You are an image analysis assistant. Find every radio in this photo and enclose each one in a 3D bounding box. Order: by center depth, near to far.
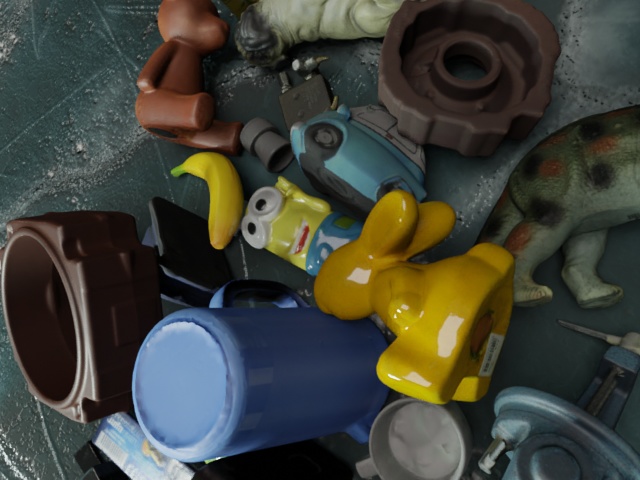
[{"bbox_3d":[-0.055,0.254,0.473,0.073,0.229,0.131,29,88,23],"label":"radio"}]

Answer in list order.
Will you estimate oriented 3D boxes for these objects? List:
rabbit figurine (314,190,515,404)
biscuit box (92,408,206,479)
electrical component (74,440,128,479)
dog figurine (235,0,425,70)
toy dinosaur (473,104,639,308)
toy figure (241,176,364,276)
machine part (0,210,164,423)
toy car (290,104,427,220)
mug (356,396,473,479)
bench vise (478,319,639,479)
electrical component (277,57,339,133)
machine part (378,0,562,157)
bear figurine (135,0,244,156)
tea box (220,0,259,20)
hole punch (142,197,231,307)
[{"bbox_3d":[0.065,0.040,0.455,0.173,0.122,0.162,15,96,42],"label":"rabbit figurine"},{"bbox_3d":[-0.163,0.255,0.606,0.203,0.062,0.059,29,93,25],"label":"biscuit box"},{"bbox_3d":[-0.273,0.303,0.652,0.075,0.047,0.119,-42,70,10],"label":"electrical component"},{"bbox_3d":[0.007,-0.254,0.625,0.172,0.121,0.190,38,136,-9],"label":"dog figurine"},{"bbox_3d":[0.255,-0.048,0.464,0.405,0.131,0.192,-15,63,24],"label":"toy dinosaur"},{"bbox_3d":[-0.003,0.002,0.577,0.180,0.089,0.082,23,75,16],"label":"toy figure"},{"bbox_3d":[-0.253,0.072,0.559,0.202,0.087,0.200,5,102,42],"label":"machine part"},{"bbox_3d":[0.053,-0.085,0.558,0.162,0.109,0.103,34,77,15],"label":"toy car"},{"bbox_3d":[0.091,0.185,0.490,0.109,0.107,0.081,-39,68,17],"label":"mug"},{"bbox_3d":[0.197,0.175,0.430,0.129,0.223,0.240,25,58,40],"label":"bench vise"},{"bbox_3d":[-0.012,-0.165,0.627,0.078,0.045,0.102,-15,75,18],"label":"electrical component"},{"bbox_3d":[0.141,-0.164,0.525,0.179,0.056,0.179,0,68,1],"label":"machine part"},{"bbox_3d":[-0.147,-0.216,0.657,0.132,0.120,0.195,13,81,20],"label":"bear figurine"},{"bbox_3d":[-0.051,-0.360,0.666,0.170,0.068,0.098,-17,74,20],"label":"tea box"},{"bbox_3d":[-0.172,0.030,0.617,0.092,0.142,0.116,-35,56,12],"label":"hole punch"}]
